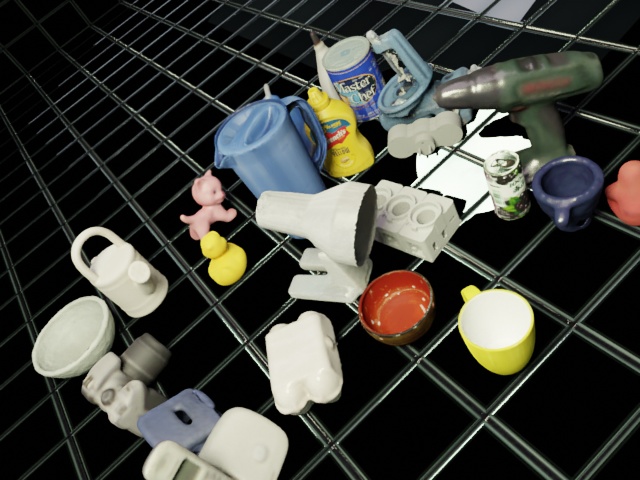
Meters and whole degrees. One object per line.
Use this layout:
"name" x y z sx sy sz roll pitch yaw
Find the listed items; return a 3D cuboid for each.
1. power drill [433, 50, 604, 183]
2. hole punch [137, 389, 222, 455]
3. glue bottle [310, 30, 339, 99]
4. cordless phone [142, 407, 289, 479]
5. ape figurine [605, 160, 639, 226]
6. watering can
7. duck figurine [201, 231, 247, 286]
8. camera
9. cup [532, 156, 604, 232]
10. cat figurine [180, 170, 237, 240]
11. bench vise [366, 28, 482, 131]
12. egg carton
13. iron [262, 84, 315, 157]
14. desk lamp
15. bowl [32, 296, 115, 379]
"power drill" 0.306 -0.184 0.864 0.229 0.209 0.075 -18 45 16
"hole punch" -0.198 0.272 0.841 0.108 0.091 0.101 25 68 43
"glue bottle" 0.020 -0.376 1.232 0.037 0.174 0.078 24 67 42
"cordless phone" -0.131 0.276 0.730 0.093 0.186 0.148 4 54 33
"ape figurine" 0.427 -0.070 0.775 0.077 0.092 0.076 8 57 36
"watering can" -0.374 0.052 1.068 0.172 0.195 0.101 -10 48 24
"duck figurine" -0.186 0.027 1.058 0.077 0.086 0.104 -29 43 5
"camera" -0.307 0.225 0.942 0.142 0.101 0.137 22 66 42
"cup" 0.348 -0.045 0.798 0.091 0.095 0.118 0 52 31
"cat figurine" -0.232 -0.074 1.152 0.067 0.118 0.128 15 61 39
"bench vise" 0.183 -0.304 1.036 0.207 0.220 0.121 -19 45 15
"egg carton" -0.022 0.178 0.837 0.107 0.070 0.150 -25 44 9
"iron" -0.088 -0.195 1.158 0.118 0.142 0.258 -15 46 19
"desk lamp" 0.008 0.003 0.870 0.202 0.214 0.118 0 52 31
"bowl" -0.444 0.193 1.072 0.167 0.075 0.167 -16 46 18
